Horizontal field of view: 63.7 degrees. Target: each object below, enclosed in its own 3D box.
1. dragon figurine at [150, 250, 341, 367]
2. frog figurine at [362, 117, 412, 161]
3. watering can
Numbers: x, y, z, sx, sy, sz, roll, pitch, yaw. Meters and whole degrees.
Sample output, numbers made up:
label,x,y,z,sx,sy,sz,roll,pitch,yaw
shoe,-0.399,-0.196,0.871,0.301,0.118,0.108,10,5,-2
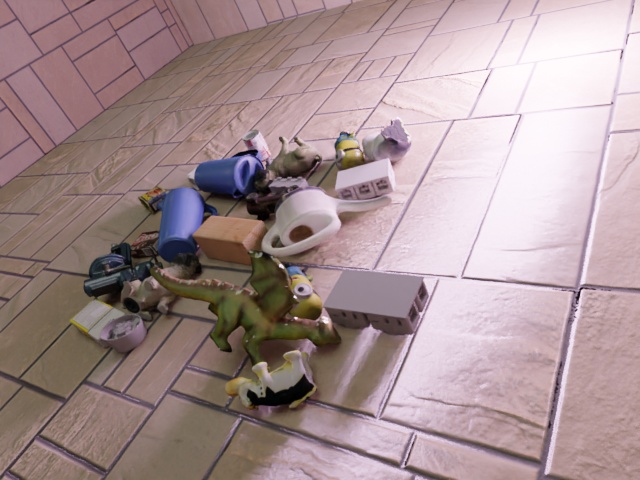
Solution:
label,x,y,z,sx,sy,sz,roll,pitch,yaw
dragon figurine,-0.144,0.111,1.034,0.238,0.410,0.124,-54,2,29
frog figurine,0.188,-0.273,1.518,0.156,0.122,0.140,-43,21,51
watering can,0.004,-0.067,1.332,0.347,0.102,0.229,-25,33,1
